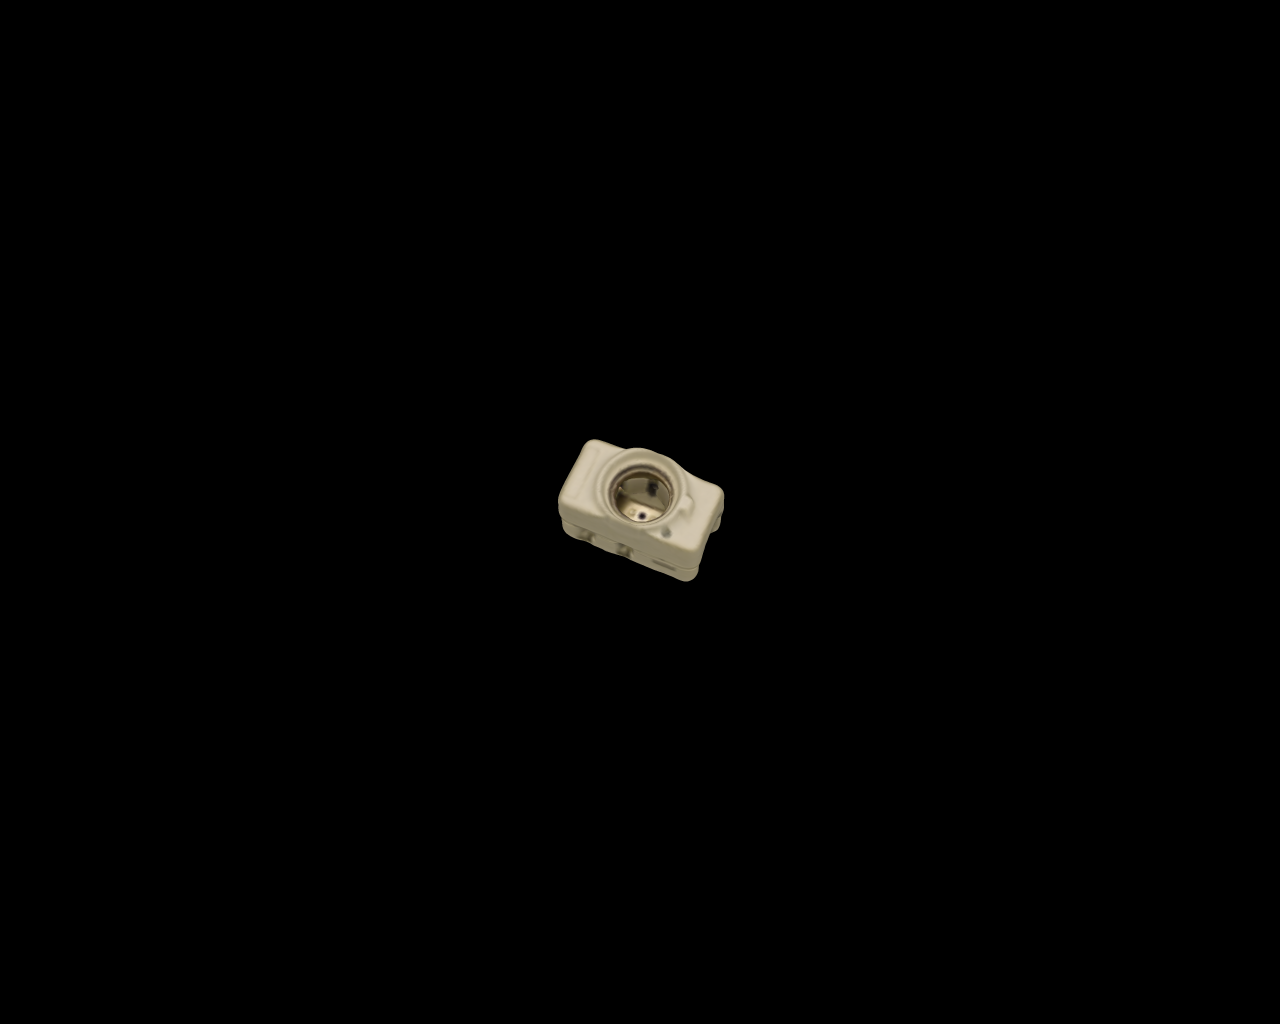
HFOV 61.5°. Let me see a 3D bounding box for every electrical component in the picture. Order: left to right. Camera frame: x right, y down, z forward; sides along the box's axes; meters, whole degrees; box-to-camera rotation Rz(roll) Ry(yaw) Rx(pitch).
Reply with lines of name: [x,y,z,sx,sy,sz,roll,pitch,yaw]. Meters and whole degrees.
electrical component: [0.001,-0.003,0.650,0.089,0.050,0.055,22,-24,10]
